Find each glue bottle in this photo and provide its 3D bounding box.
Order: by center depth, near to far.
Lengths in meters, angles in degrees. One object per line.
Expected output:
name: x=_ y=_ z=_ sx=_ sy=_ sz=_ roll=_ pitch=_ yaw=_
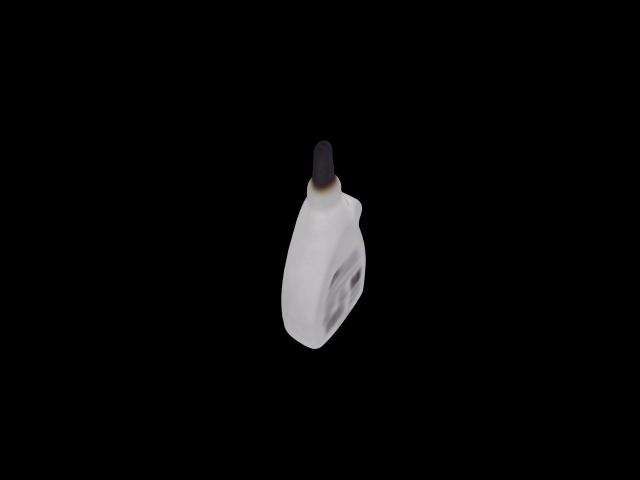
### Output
glue bottle: x=0.004 y=0.001 z=0.400 sx=0.037 sy=0.173 sz=0.078 roll=27 pitch=53 yaw=23
